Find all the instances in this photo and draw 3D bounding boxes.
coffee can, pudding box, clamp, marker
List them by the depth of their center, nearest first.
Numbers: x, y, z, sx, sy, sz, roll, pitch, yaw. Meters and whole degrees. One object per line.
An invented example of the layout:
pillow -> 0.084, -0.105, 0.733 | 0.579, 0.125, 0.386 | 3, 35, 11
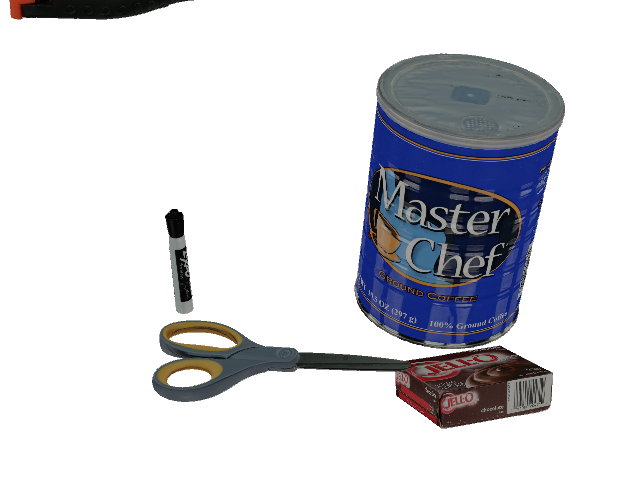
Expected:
clamp -> -0.097, -0.155, 0.609 | 0.171, 0.039, 0.120 | -10, 24, -25
coffee can -> 0.077, -0.023, 0.619 | 0.103, 0.140, 0.103 | 3, 34, -2
pudding box -> 0.134, 0.128, 0.946 | 0.113, 0.039, 0.090 | -4, 13, -21
marker -> -0.148, 0.022, 1.123 | 0.020, 0.121, 0.020 | -1, 29, 1

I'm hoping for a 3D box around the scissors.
scissors -> -0.041, 0.101, 0.817 | 0.202, 0.016, 0.096 | 11, 36, 20
